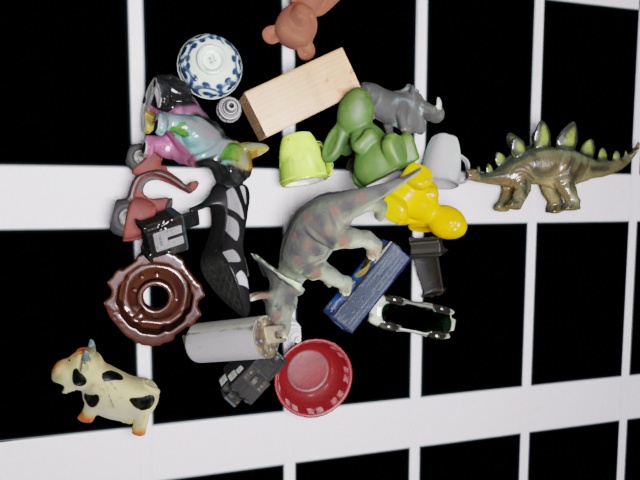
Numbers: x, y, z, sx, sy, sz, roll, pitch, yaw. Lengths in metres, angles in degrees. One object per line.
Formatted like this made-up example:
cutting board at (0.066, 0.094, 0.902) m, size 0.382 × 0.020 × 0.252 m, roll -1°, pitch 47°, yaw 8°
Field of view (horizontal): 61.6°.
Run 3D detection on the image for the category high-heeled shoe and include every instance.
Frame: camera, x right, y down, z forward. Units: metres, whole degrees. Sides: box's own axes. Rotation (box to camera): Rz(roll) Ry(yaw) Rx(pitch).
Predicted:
high-heeled shoe at (-0.152, 0.009, 1.004) m, size 0.145 × 0.086 × 0.248 m, roll -25°, pitch 93°, yaw -47°

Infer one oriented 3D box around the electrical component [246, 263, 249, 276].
electrical component at (-0.174, 0.058, 1.054) m, size 0.063 × 0.021 × 0.094 m, roll -13°, pitch 98°, yaw -13°

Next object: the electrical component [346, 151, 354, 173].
electrical component at (0.092, -0.172, 1.099) m, size 0.102 × 0.045 × 0.078 m, roll -31°, pitch 73°, yaw -13°

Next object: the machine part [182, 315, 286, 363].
machine part at (-0.163, 0.184, 0.987) m, size 0.243 × 0.079 × 0.079 m, roll -12°, pitch 101°, yaw 30°

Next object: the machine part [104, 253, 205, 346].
machine part at (-0.308, 0.105, 1.005) m, size 0.179 × 0.056 × 0.179 m, roll -2°, pitch 96°, yaw -15°

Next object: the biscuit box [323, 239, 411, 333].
biscuit box at (0.096, 0.094, 1.111) m, size 0.062 × 0.059 × 0.202 m, roll 42°, pitch 83°, yaw -16°

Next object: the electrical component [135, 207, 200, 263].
electrical component at (-0.263, -0.015, 0.960) m, size 0.119 × 0.048 × 0.074 m, roll -18°, pitch 124°, yaw -33°

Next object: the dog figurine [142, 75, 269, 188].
dog figurine at (-0.207, -0.191, 0.981) m, size 0.219 × 0.108 × 0.191 m, roll 12°, pitch 54°, yaw -34°

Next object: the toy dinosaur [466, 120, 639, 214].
toy dinosaur at (0.523, -0.158, 1.186) m, size 0.471 × 0.105 × 0.198 m, roll -1°, pitch 91°, yaw -20°

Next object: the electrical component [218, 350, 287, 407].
electrical component at (-0.134, 0.252, 1.032) m, size 0.134 × 0.115 × 0.058 m, roll -45°, pitch 103°, yaw -8°

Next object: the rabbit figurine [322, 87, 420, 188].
rabbit figurine at (0.085, -0.194, 1.006) m, size 0.121 × 0.159 × 0.170 m, roll -24°, pitch 88°, yaw -51°

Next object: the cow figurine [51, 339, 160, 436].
cow figurine at (-0.390, 0.265, 0.981) m, size 0.195 × 0.085 × 0.127 m, roll 23°, pitch 94°, yaw -13°

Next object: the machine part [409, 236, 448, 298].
machine part at (0.235, 0.057, 1.145) m, size 0.084 × 0.039 × 0.138 m, roll -5°, pitch 107°, yaw 21°

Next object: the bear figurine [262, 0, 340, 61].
bear figurine at (-0.024, -0.451, 1.002) m, size 0.120 × 0.132 × 0.196 m, roll 26°, pitch 81°, yaw -10°

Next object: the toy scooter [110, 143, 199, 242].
toy scooter at (-0.300, -0.078, 0.984) m, size 0.135 × 0.075 × 0.183 m, roll 15°, pitch 87°, yaw -20°

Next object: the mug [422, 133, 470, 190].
mug at (0.267, -0.165, 1.127) m, size 0.109 × 0.081 × 0.107 m, roll 8°, pitch 83°, yaw -11°

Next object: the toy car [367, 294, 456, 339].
toy car at (0.199, 0.164, 1.148) m, size 0.202 × 0.056 × 0.073 m, roll 13°, pitch 85°, yaw -17°

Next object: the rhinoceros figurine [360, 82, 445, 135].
rhinoceros figurine at (0.161, -0.266, 1.098) m, size 0.190 × 0.073 × 0.112 m, roll 12°, pitch 81°, yaw -14°

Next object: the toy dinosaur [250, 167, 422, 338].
toy dinosaur at (0.002, -0.005, 0.992) m, size 0.192 × 0.131 × 0.404 m, roll 20°, pitch 113°, yaw -25°

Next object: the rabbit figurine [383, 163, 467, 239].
rabbit figurine at (0.211, -0.055, 1.081) m, size 0.173 × 0.162 × 0.122 m, roll 31°, pitch 84°, yaw 7°
